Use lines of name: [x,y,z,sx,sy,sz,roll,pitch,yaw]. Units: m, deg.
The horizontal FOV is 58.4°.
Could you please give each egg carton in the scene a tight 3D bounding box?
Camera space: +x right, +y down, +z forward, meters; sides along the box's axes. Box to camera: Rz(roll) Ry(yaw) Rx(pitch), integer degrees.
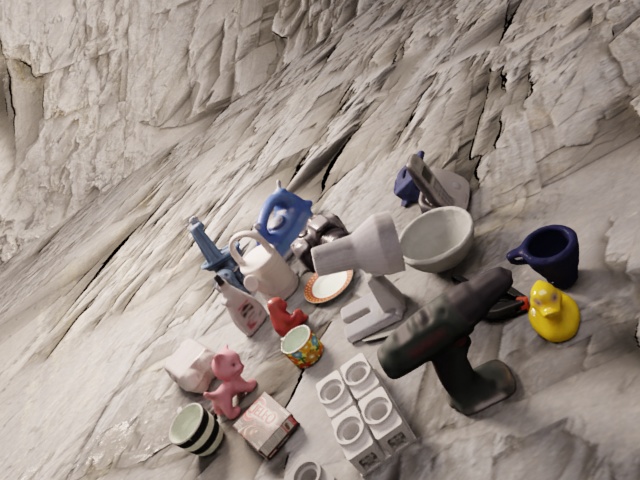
egg carton: [-0.292,0.290,1.319,0.149,0.070,0.107,11,53,51]

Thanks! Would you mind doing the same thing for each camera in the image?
camera: [0.013,0.005,1.384,0.143,0.101,0.136,-41,31,-9]

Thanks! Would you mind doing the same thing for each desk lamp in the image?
desk lamp: [0.090,0.067,1.107,0.203,0.214,0.117,-29,31,11]

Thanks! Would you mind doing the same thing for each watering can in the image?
watering can: [-0.140,0.059,1.367,0.101,0.194,0.172,-35,30,1]

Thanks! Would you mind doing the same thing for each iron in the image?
iron: [-0.120,-0.039,1.538,0.118,0.142,0.258,-10,39,36]

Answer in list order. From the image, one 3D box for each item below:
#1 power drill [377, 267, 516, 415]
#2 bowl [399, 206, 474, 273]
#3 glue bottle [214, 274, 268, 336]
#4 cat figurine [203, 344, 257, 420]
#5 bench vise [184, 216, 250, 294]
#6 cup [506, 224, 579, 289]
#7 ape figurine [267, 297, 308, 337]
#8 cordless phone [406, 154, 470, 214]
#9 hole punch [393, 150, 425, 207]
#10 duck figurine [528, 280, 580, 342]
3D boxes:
power drill: [0.211,0.161,0.858,0.229,0.209,0.075,-30,31,9]
bowl: [0.244,0.012,1.168,0.167,0.075,0.167,-25,32,17]
glue bottle: [-0.193,0.142,1.325,0.037,0.173,0.078,3,48,47]
cat figurine: [-0.196,0.284,1.182,0.067,0.118,0.128,-6,41,40]
bench vise: [-0.259,0.042,1.485,0.121,0.220,0.206,-39,30,-6]
cup: [0.385,0.039,0.969,0.117,0.095,0.092,-17,35,28]
ape figurine: [-0.082,0.163,1.265,0.076,0.092,0.077,-47,32,-19]
cordless phone: [0.252,-0.132,1.253,0.094,0.185,0.147,-15,36,31]
hole punch: [0.225,-0.151,1.401,0.101,0.091,0.108,-17,35,28]
duck figurine: [0.364,0.100,0.914,0.077,0.086,0.104,-23,32,20]
